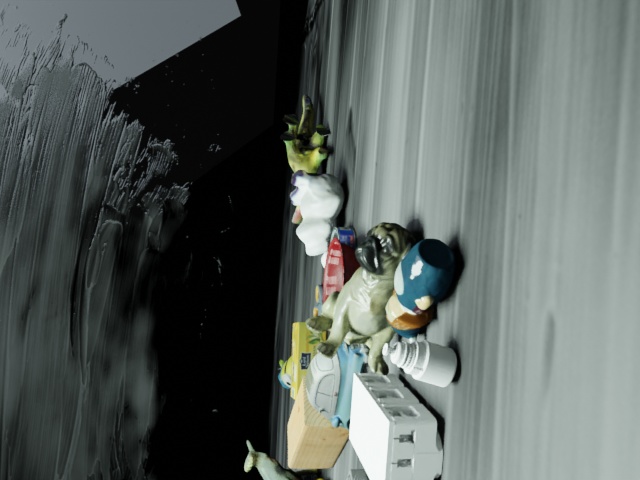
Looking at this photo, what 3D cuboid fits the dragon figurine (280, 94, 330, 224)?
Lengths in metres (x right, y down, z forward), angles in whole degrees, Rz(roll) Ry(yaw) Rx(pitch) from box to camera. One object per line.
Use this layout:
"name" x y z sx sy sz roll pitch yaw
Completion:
"dragon figurine" -0.036 -0.191 1.334 0.420 0.122 0.237 -86 -2 -52

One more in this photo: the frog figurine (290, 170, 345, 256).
"frog figurine" 0.003 -0.053 1.055 0.134 0.123 0.162 -53 50 47
